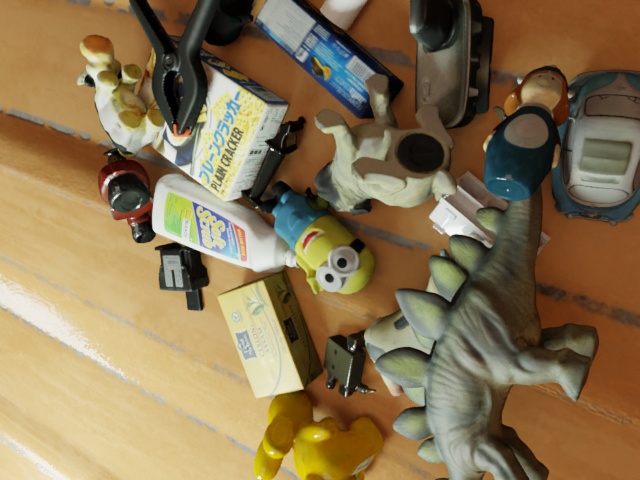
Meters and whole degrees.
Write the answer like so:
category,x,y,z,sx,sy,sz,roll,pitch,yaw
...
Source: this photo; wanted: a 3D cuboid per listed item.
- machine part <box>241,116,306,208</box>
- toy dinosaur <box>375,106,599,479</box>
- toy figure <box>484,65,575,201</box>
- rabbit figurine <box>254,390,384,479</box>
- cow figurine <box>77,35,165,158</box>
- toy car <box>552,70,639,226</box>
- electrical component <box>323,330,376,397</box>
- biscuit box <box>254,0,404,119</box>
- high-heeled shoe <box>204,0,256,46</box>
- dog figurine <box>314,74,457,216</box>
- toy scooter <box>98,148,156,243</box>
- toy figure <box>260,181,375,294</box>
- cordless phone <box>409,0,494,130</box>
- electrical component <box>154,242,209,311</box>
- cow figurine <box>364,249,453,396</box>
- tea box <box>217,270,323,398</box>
category,x,y,z,sx,sy,sz,roll,pitch,yaw
machine part,-0.066,-0.108,0.749,0.039,0.084,0.138,31,115,-2
toy dinosaur,0.171,0.104,0.552,0.199,0.105,0.471,19,93,26
toy figure,0.202,-0.110,0.509,0.064,0.058,0.154,28,72,-8
rabbit figurine,-0.022,0.295,0.784,0.173,0.162,0.121,46,132,32
cow figurine,-0.299,-0.208,0.782,0.098,0.068,0.167,-36,80,49
toy car,0.288,-0.093,0.546,0.109,0.103,0.161,14,105,26
electrical component,0.045,0.177,0.770,0.078,0.045,0.102,20,109,54
biscuit box,0.011,-0.238,0.687,0.203,0.063,0.059,45,117,12
high-heeled shoe,-0.113,-0.388,0.719,0.145,0.086,0.248,27,110,50
dog figurine,0.074,-0.069,0.633,0.121,0.190,0.172,-29,65,-13
toy scooter,-0.313,-0.087,0.867,0.183,0.075,0.135,102,147,-61
toy figure,0.000,-0.005,0.734,0.180,0.089,0.082,47,134,22
cordless phone,0.126,-0.189,0.566,0.089,0.184,0.146,5,103,23
electrical component,-0.227,0.064,0.890,0.075,0.048,0.119,4,101,29
cow figurine,0.141,0.098,0.676,0.195,0.085,0.127,-34,92,24
tea box,-0.074,0.142,0.811,0.098,0.068,0.169,-22,91,30
